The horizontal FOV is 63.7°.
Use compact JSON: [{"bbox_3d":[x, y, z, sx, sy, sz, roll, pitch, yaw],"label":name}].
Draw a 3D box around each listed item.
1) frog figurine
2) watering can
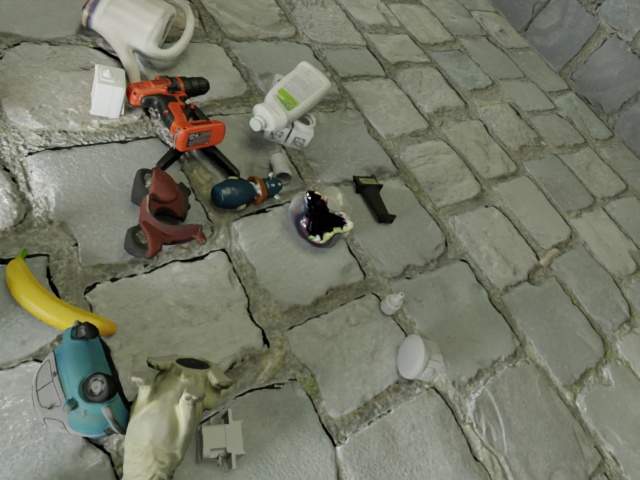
[{"bbox_3d":[0.003,-0.054,1.074,0.137,0.121,0.161,21,11,-4],"label":"frog figurine"},{"bbox_3d":[-0.416,-0.456,1.134,0.223,0.102,0.355,25,56,-11],"label":"watering can"}]
